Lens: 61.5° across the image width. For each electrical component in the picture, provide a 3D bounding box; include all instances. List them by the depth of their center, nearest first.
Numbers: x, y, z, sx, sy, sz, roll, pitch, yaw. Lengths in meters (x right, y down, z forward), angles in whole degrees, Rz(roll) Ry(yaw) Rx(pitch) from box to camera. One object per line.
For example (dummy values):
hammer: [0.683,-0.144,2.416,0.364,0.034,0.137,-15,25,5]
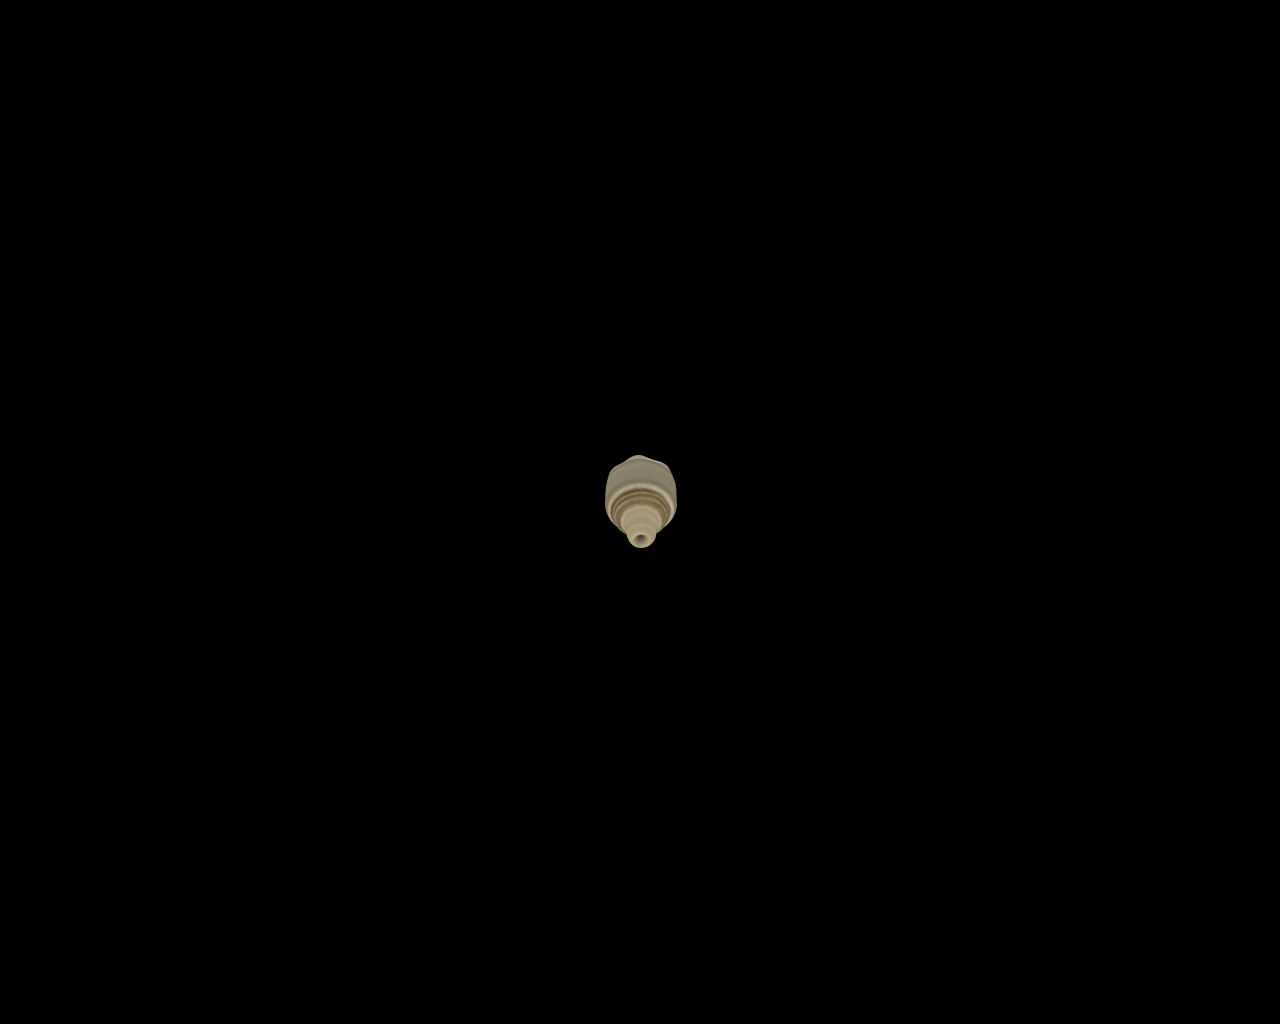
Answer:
electrical component: [0.001,-0.003,0.650,0.043,0.043,0.062,0,40,0]
